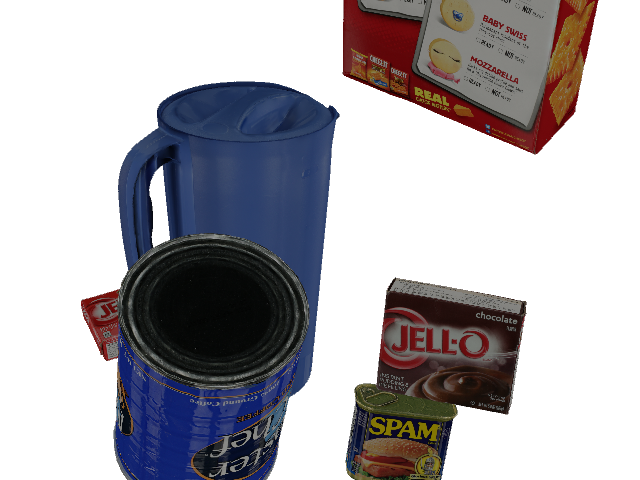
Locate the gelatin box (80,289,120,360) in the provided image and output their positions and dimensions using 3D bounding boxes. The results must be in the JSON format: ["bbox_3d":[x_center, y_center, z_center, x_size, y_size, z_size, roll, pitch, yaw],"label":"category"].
[{"bbox_3d":[-0.185,0.076,1.058,0.089,0.030,0.073,-16,37,-20],"label":"gelatin box"}]

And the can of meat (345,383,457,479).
[{"bbox_3d":[0.079,0.197,1.067,0.102,0.084,0.057,7,17,-4],"label":"can of meat"}]

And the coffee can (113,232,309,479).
[{"bbox_3d":[-0.066,0.079,0.615,0.102,0.103,0.140,0,-40,-12],"label":"coffee can"}]

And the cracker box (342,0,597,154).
[{"bbox_3d":[0.100,-0.183,0.703,0.164,0.214,0.072,27,50,25],"label":"cracker box"}]

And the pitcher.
[{"bbox_3d":[-0.066,0.008,0.833,0.149,0.243,0.145,4,26,4],"label":"pitcher"}]

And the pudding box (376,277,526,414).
[{"bbox_3d":[0.106,0.085,0.870,0.113,0.090,0.039,9,22,11],"label":"pudding box"}]
